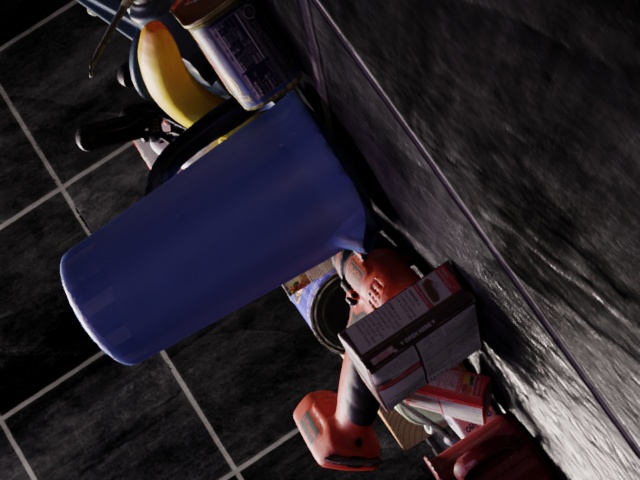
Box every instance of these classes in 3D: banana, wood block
[{"bbox_3d":[-0.101,-0.126,0.906,0.197,0.070,0.037,24,-154,-55],"label":"banana"},{"bbox_3d":[0.099,0.176,1.346,0.091,0.090,0.206,58,177,-11],"label":"wood block"}]

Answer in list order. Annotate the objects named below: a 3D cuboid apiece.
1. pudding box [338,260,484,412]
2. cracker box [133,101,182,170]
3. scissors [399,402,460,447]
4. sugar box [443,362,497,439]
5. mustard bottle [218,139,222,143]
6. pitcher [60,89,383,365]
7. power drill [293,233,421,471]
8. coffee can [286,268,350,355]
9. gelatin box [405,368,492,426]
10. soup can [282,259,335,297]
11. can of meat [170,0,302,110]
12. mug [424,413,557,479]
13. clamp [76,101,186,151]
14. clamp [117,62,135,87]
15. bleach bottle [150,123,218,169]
[{"bbox_3d":[0.067,0.070,0.744,0.039,0.090,0.113,54,176,23],"label":"pudding box"},{"bbox_3d":[-0.141,-0.117,1.398,0.214,0.164,0.072,56,179,28],"label":"cracker box"},{"bbox_3d":[0.141,0.201,1.083,0.201,0.016,0.096,39,-171,-5],"label":"scissors"},{"bbox_3d":[0.099,0.103,1.008,0.176,0.048,0.093,53,178,-7],"label":"sugar box"},{"bbox_3d":[-0.042,-0.076,1.098,0.096,0.058,0.191,23,175,8],"label":"mustard bottle"},{"bbox_3d":[-0.085,-0.012,0.861,0.145,0.243,0.149,57,-176,-16],"label":"pitcher"},{"bbox_3d":[0.027,0.085,0.906,0.184,0.057,0.188,-128,47,-65],"label":"power drill"},{"bbox_3d":[0.022,0.059,1.209,0.102,0.103,0.140,58,177,-20],"label":"coffee can"},{"bbox_3d":[0.109,0.129,0.913,0.073,0.030,0.089,13,164,15],"label":"gelatin box"},{"bbox_3d":[-0.007,0.001,1.072,0.068,0.102,0.068,56,177,4],"label":"soup can"},{"bbox_3d":[-0.064,-0.153,0.817,0.084,0.057,0.102,55,179,-27],"label":"can of meat"},{"bbox_3d":[0.143,0.193,0.886,0.093,0.081,0.117,54,177,37],"label":"mug"},{"bbox_3d":[-0.157,-0.114,1.065,0.171,0.120,0.039,-60,-22,-68],"label":"clamp"},{"bbox_3d":[-0.156,-0.181,1.186,0.164,0.036,0.210,12,-165,-23],"label":"clamp"},{"bbox_3d":[-0.075,-0.074,1.233,0.103,0.068,0.250,31,-179,41],"label":"bleach bottle"}]
